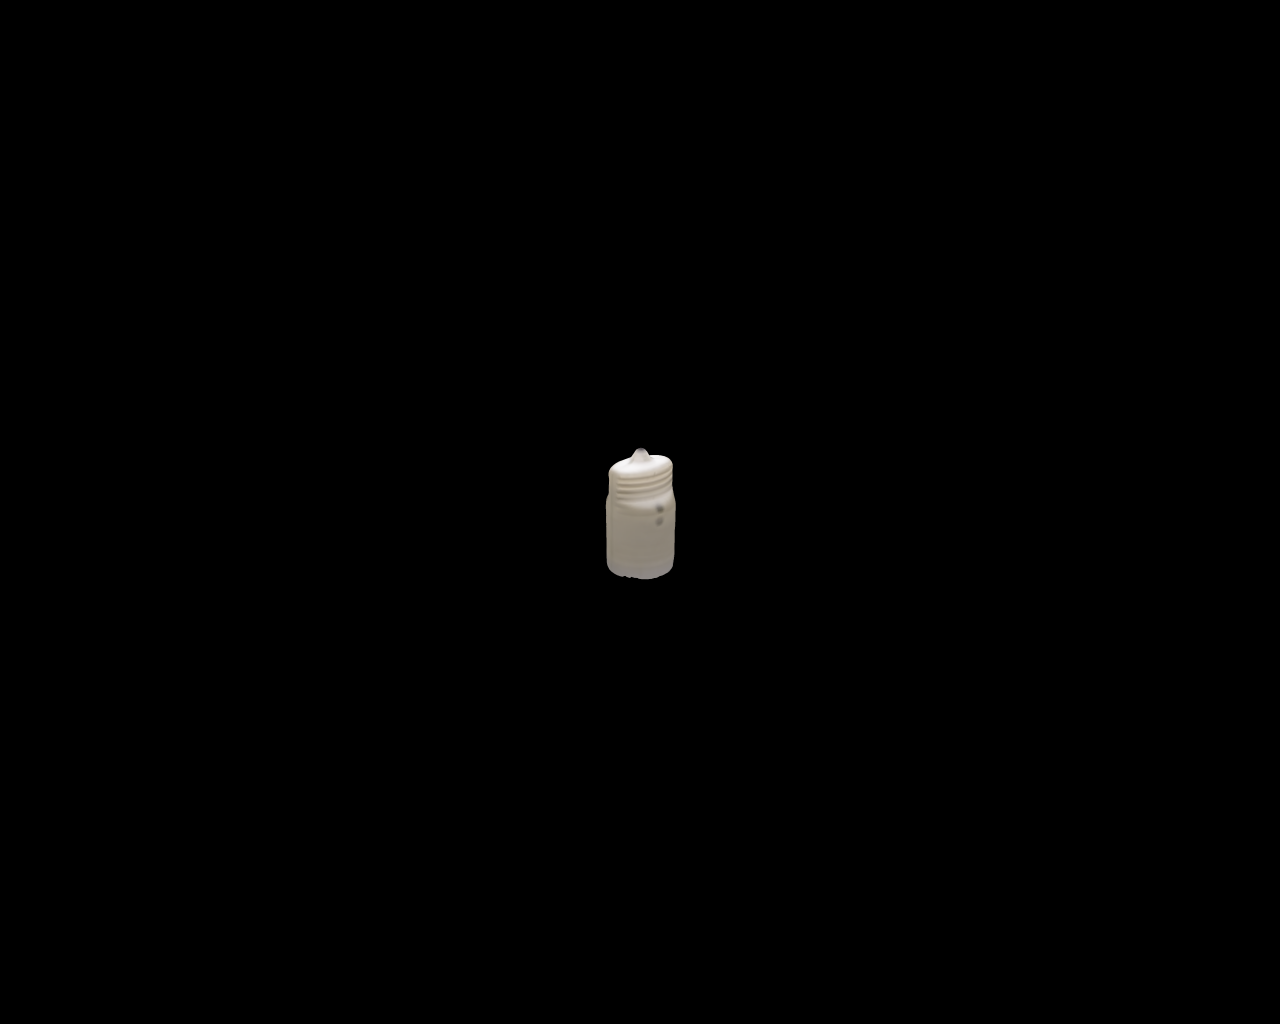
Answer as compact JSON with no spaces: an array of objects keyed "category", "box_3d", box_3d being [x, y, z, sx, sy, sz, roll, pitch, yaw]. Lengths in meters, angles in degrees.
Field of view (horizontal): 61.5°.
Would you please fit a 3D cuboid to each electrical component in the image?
[{"category":"electrical component","box_3d":[0.001,-0.003,0.650,0.043,0.080,0.043,0,24,0]}]
